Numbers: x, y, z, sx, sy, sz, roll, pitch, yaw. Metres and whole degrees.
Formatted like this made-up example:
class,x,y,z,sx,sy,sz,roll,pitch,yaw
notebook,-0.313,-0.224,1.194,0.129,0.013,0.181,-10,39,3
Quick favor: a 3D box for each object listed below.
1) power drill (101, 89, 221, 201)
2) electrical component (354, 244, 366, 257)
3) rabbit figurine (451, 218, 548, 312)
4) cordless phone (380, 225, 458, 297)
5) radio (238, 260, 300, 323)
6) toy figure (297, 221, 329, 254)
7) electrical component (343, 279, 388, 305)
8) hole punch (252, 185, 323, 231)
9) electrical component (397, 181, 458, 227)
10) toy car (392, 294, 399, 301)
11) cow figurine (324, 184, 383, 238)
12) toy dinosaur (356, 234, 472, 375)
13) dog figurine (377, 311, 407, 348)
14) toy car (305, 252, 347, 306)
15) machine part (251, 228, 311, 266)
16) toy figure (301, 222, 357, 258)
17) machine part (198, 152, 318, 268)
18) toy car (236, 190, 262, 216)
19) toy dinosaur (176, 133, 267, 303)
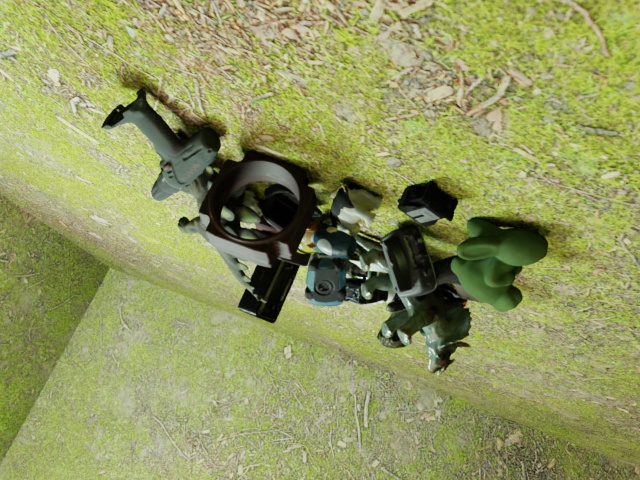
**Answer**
class,x,y,z,sx,sy,sz,roll,pitch,yaw
power drill,-0.328,-0.184,1.074,0.232,0.086,0.207,-24,122,32
electrical component,0.073,0.020,1.316,0.102,0.045,0.078,18,160,13
rabbit figurine,0.327,0.024,0.969,0.159,0.121,0.170,31,143,-2
cordless phone,0.228,0.031,1.102,0.184,0.146,0.088,-17,172,5
radio,-0.140,0.122,1.568,0.073,0.229,0.131,18,165,28
toy figure,-0.004,-0.008,1.254,0.089,0.082,0.180,0,180,-26
electrical component,0.104,0.135,1.473,0.115,0.058,0.134,1,-173,-38
hole punch,-0.069,-0.071,1.197,0.142,0.092,0.116,32,-169,-31
electrical component,0.178,-0.061,0.960,0.074,0.048,0.119,33,158,-26
toy car,0.261,0.203,1.570,0.089,0.053,0.202,14,166,17
cow figurine,0.052,-0.057,1.088,0.098,0.068,0.167,31,158,-8
toy dinosaur,0.206,0.108,1.213,0.405,0.192,0.131,66,157,12
dog figurine,0.254,0.212,1.405,0.172,0.190,0.121,18,161,11
toy car,0.014,0.087,1.394,0.109,0.103,0.161,-1,120,1
machine part,-0.109,0.017,1.424,0.179,0.056,0.179,20,-178,-1
toy figure,0.001,-0.007,1.105,0.155,0.064,0.058,20,-167,29
machine part,-0.121,-0.063,1.065,0.202,0.201,0.087,21,159,9
toy car,-0.213,-0.086,1.338,0.202,0.056,0.073,4,137,48
toy dinosaur,-0.236,-0.042,1.256,0.199,0.105,0.470,14,136,35
